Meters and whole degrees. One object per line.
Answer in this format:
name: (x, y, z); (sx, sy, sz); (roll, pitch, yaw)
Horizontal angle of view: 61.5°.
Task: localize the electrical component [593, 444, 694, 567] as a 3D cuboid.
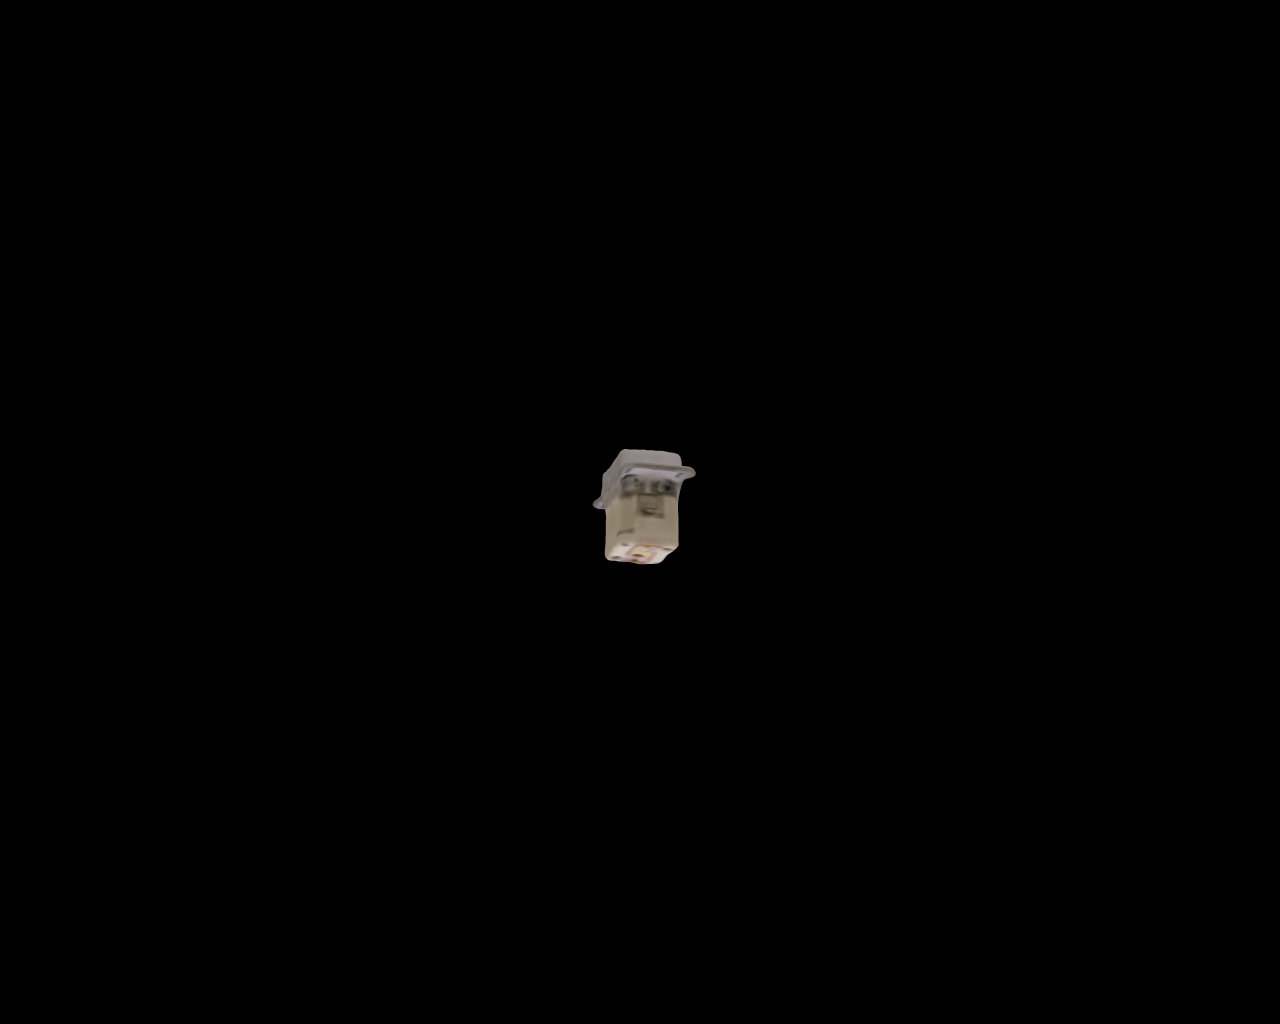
electrical component: (0.001, -0.003, 0.650); (0.042, 0.064, 0.081); (5, -19, -15)
